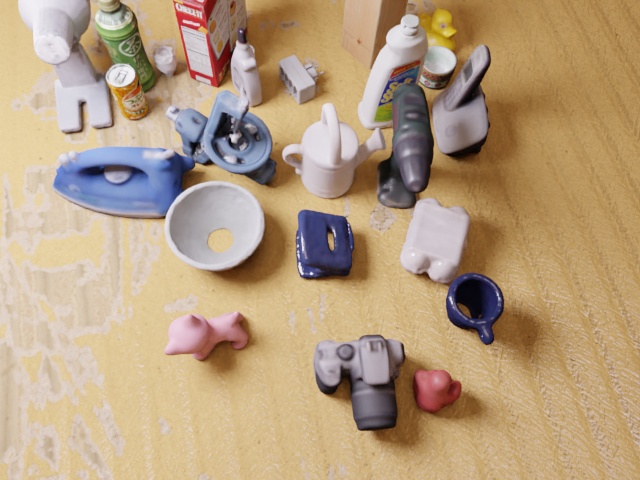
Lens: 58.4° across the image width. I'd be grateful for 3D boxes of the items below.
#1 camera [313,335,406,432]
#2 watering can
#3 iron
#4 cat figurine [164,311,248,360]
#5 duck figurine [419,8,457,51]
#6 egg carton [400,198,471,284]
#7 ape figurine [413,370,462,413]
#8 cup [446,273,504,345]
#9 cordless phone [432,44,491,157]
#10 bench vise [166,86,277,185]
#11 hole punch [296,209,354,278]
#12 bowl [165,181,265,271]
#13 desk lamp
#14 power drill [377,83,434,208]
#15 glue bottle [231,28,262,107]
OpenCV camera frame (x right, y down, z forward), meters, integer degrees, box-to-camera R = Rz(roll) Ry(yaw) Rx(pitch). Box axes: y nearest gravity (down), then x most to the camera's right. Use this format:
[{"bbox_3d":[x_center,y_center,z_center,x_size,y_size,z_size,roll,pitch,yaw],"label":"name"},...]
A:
[{"bbox_3d":[0.065,0.223,0.886,0.143,0.101,0.137,-3,67,-4],"label":"camera"},{"bbox_3d":[0.025,-0.164,1.001,0.173,0.194,0.101,-26,70,-14],"label":"watering can"},{"bbox_3d":[-0.354,-0.118,0.988,0.258,0.141,0.118,0,66,-3],"label":"iron"},{"bbox_3d":[-0.181,0.142,0.898,0.128,0.118,0.067,-18,69,-11],"label":"cat figurine"},{"bbox_3d":[0.246,-0.445,1.196,0.077,0.086,0.104,-34,72,-16],"label":"duck figurine"},{"bbox_3d":[0.205,0.000,1.008,0.107,0.069,0.150,17,67,4],"label":"egg carton"},{"bbox_3d":[0.183,0.228,0.895,0.077,0.092,0.076,36,69,12],"label":"ape figurine"},{"bbox_3d":[0.250,0.123,0.944,0.092,0.095,0.117,-13,68,-8],"label":"cup"},{"bbox_3d":[0.274,-0.255,1.060,0.094,0.185,0.147,-4,67,-4],"label":"cordless phone"},{"bbox_3d":[-0.178,-0.186,0.985,0.207,0.220,0.121,9,66,1],"label":"bench vise"},{"bbox_3d":[0.009,0.004,0.984,0.101,0.091,0.108,-4,67,-5],"label":"hole punch"},{"bbox_3d":[-0.177,-0.014,0.989,0.167,0.075,0.167,1,66,-3],"label":"bowl"},{"bbox_3d":[-0.459,-0.342,1.040,0.118,0.213,0.203,-13,68,-8],"label":"desk lamp"},{"bbox_3d":[0.149,-0.142,0.991,0.075,0.208,0.229,2,66,-2],"label":"power drill"},{"bbox_3d":[-0.141,-0.331,1.076,0.037,0.173,0.078,-29,71,-14],"label":"glue bottle"}]
